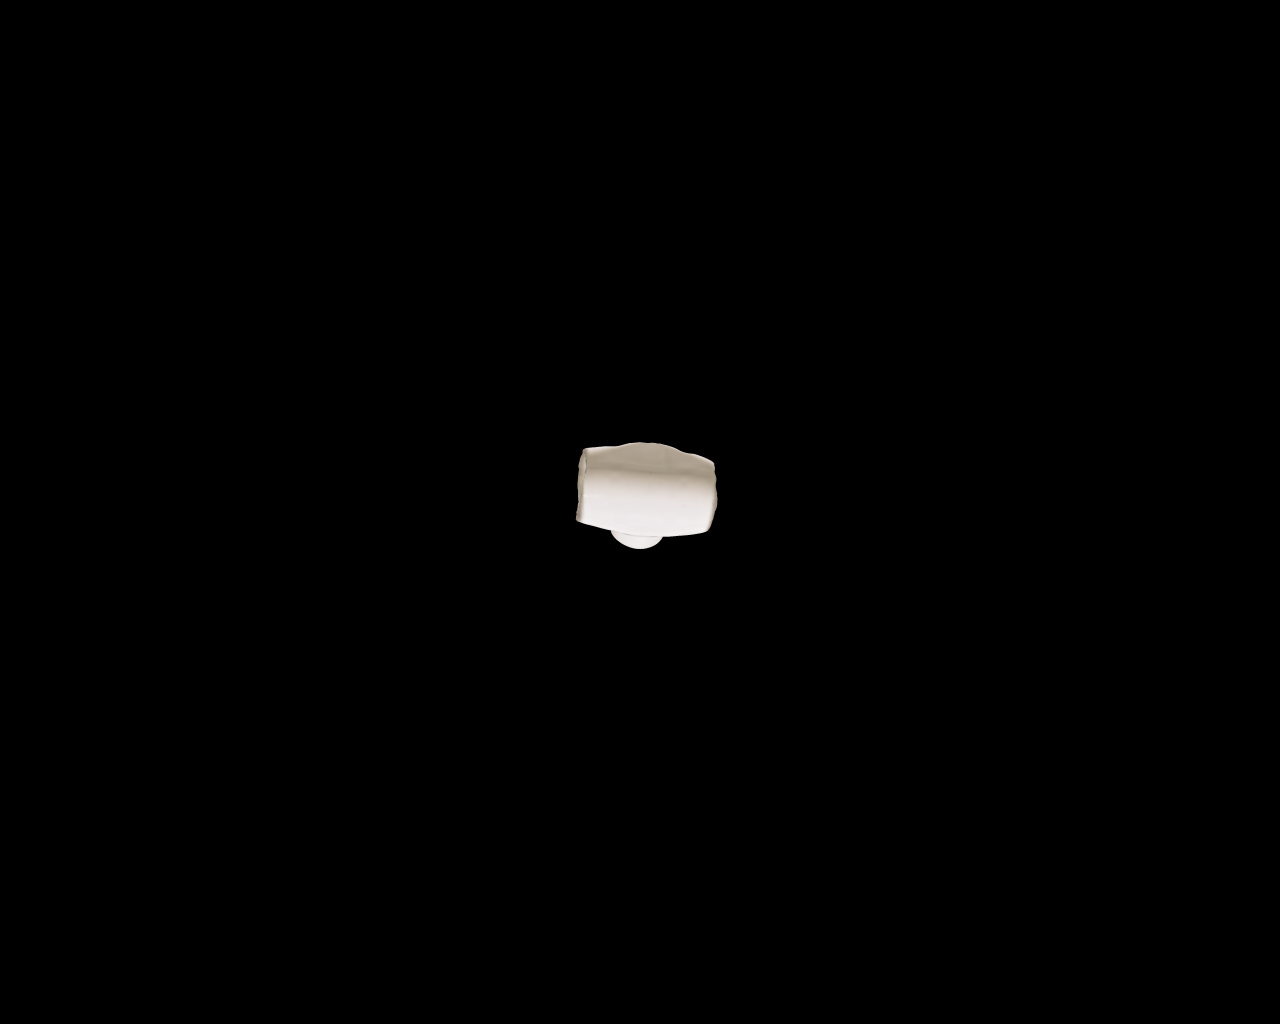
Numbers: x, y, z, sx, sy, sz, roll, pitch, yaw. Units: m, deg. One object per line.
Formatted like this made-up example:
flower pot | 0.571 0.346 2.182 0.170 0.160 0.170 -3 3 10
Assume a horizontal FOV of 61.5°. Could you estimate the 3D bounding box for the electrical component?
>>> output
electrical component | 0.001 -0.003 0.650 0.077 0.044 0.079 5 -35 -7
